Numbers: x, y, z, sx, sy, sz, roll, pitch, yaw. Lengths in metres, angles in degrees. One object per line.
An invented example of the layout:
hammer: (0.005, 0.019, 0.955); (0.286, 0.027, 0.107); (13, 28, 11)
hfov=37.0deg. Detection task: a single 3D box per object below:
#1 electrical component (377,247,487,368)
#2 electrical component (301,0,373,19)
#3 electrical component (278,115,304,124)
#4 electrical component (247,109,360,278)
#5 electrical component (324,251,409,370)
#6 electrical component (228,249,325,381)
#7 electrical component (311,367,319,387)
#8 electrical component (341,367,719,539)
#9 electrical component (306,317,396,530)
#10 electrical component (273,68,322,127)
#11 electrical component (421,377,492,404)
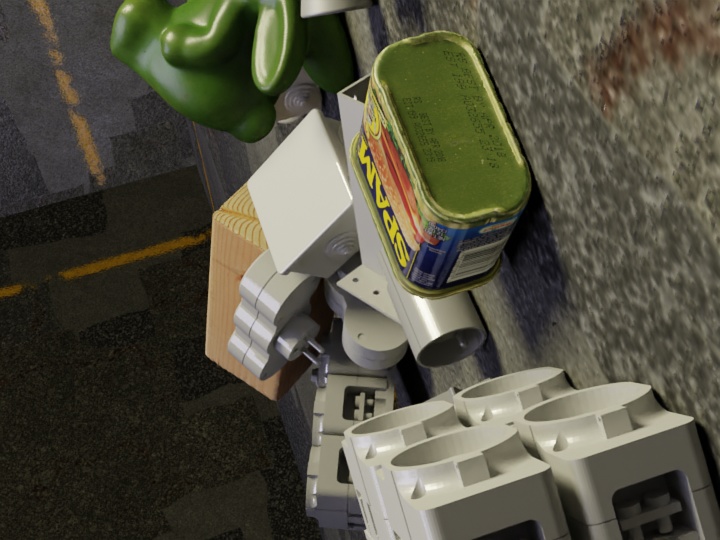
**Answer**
electrical component: (0.039, 0.012, 0.633); (0.043, 0.043, 0.081); (89, 162, -58)
electrical component: (-0.019, -0.187, 0.643); (0.044, 0.044, 0.065); (-138, 38, -73)
electrical component: (-0.071, -0.159, 0.994); (0.065, 0.044, 0.044); (-126, 21, -76)
electrical component: (-0.028, -0.052, 0.780); (0.100, 0.048, 0.099); (-43, 54, 32)
electrical component: (0.000, 0.000, 0.814); (0.073, 0.052, 0.138); (98, 154, -62)
electrical component: (-0.057, 0.046, 0.849); (0.074, 0.052, 0.138); (40, 146, 14)
electrical component: (-0.010, 0.112, 1.031); (0.042, 0.064, 0.081); (99, 154, -71)
electrical component: (0.060, 0.089, 0.456); (0.186, 0.105, 0.060); (170, 84, -81)
electrical component: (-0.005, 0.124, 0.866); (0.089, 0.062, 0.150); (91, -176, -61)
electrical component: (-0.068, -0.185, 0.906); (0.099, 0.048, 0.099); (85, 165, -50)
electrical component: (0.066, 0.134, 0.604); (0.063, 0.079, 0.121); (27, -142, -60)
